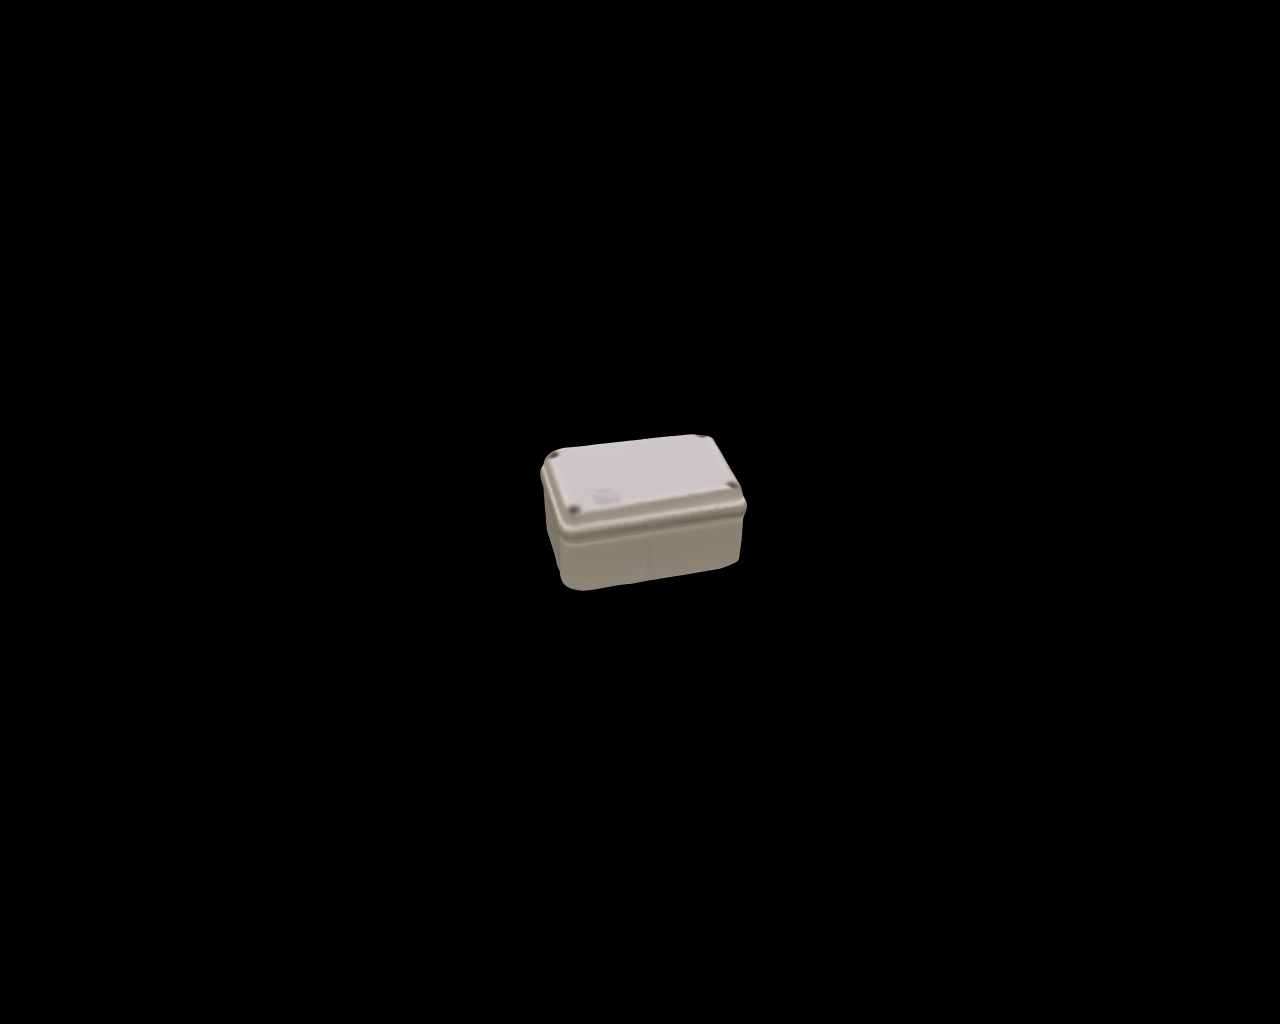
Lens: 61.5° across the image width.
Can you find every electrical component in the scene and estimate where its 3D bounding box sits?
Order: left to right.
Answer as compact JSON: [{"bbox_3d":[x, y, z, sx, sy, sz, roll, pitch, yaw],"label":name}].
[{"bbox_3d":[0.001,-0.003,0.650,0.113,0.057,0.078,-8,36,-11],"label":"electrical component"}]
